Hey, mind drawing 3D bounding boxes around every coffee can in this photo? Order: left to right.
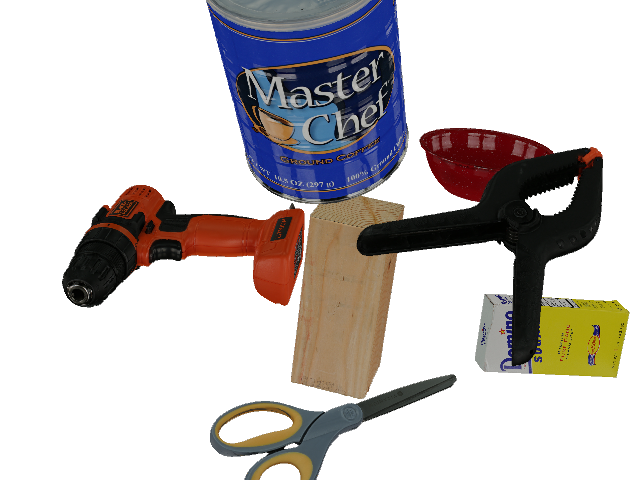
[{"bbox_3d":[-0.005,-0.104,0.606,0.103,0.102,0.140,0,-38,9],"label":"coffee can"}]

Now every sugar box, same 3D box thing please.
[{"bbox_3d":[0.287,0.119,1.329,0.176,0.093,0.048,2,18,-10],"label":"sugar box"}]

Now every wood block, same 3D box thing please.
[{"bbox_3d":[0.030,0.060,1.200,0.090,0.206,0.090,12,24,11],"label":"wood block"}]

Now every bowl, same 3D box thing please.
[{"bbox_3d":[0.194,-0.085,1.267,0.162,0.055,0.162,5,23,-2],"label":"bowl"}]

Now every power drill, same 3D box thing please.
[{"bbox_3d":[-0.113,0.010,0.926,0.188,0.057,0.184,7,29,6],"label":"power drill"}]

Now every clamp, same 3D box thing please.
[{"bbox_3d":[0.156,-0.001,0.823,0.209,0.036,0.165,-31,56,-22],"label":"clamp"}]

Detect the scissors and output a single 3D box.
[{"bbox_3d":[0.018,0.152,0.809,0.201,0.096,0.016,-4,-36,-11],"label":"scissors"}]
